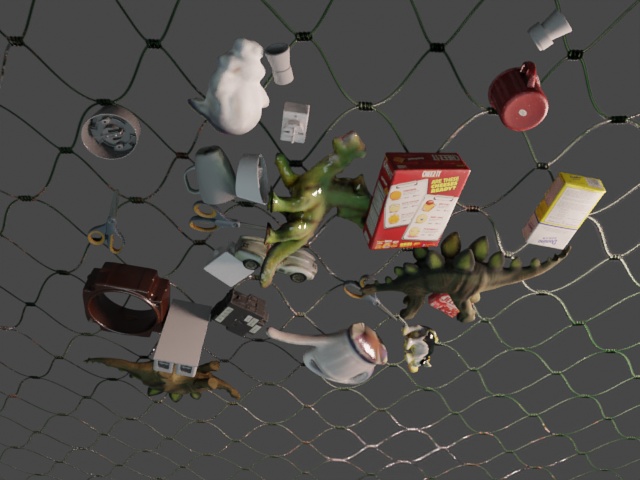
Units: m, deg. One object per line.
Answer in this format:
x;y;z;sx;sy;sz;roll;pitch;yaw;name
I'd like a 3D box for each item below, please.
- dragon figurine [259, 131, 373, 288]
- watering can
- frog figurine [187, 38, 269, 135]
0.003;-0.055;1.095;0.243;0.125;0.401;3;127;-12;dragon figurine
0.036;0.299;1.413;0.221;0.106;0.343;-34;123;27;watering can
-0.139;-0.268;0.913;0.157;0.125;0.137;-42;152;23;frog figurine
